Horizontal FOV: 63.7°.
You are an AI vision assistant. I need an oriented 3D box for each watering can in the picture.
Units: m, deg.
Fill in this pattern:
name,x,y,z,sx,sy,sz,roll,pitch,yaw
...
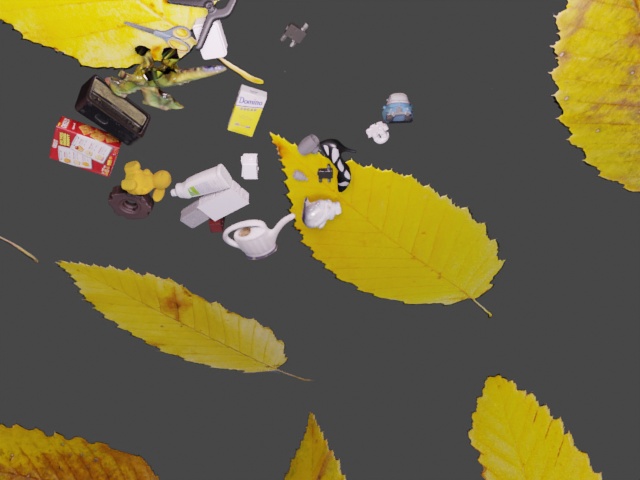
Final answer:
name,x,y,z,sx,sy,sz,roll,pitch,yaw
watering can,-0.248,-0.016,2.259,0.347,0.106,0.219,-11,140,10

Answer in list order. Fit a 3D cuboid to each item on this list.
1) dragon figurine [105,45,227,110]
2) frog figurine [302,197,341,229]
name,x,y,z,sx,sy,sz,roll,pitch,yaw
dragon figurine,-0.503,-0.506,1.681,0.410,0.124,0.239,6,162,-3
frog figurine,0.007,-0.108,2.155,0.159,0.125,0.134,8,121,6
